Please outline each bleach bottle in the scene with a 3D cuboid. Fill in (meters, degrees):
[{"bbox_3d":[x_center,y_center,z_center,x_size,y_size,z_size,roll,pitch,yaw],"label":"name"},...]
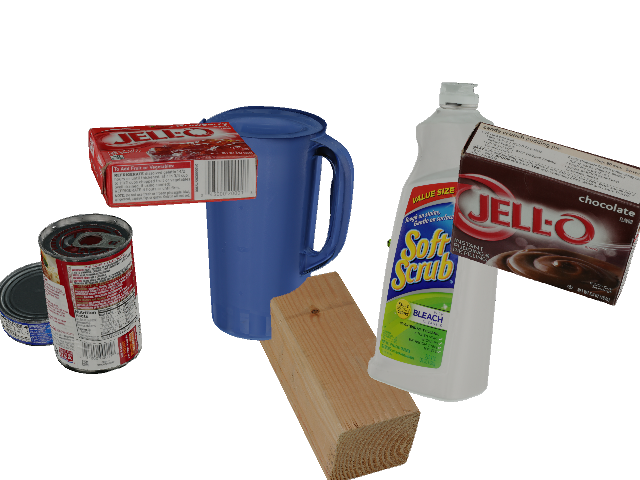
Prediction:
[{"bbox_3d":[0.097,-0.002,0.869,0.103,0.251,0.067,13,15,42],"label":"bleach bottle"}]

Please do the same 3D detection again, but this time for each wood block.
[{"bbox_3d":[0.015,0.140,1.126,0.090,0.090,0.206,-11,46,-21],"label":"wood block"}]

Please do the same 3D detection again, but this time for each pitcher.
[{"bbox_3d":[-0.055,-0.017,1.159,0.144,0.243,0.149,-4,22,-17],"label":"pitcher"}]

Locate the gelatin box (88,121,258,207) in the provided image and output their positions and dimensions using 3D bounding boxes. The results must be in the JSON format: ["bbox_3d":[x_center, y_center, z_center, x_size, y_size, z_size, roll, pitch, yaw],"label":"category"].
[{"bbox_3d":[-0.088,-0.047,0.629,0.089,0.030,0.073,-4,22,-17],"label":"gelatin box"}]

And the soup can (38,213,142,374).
[{"bbox_3d":[-0.170,0.040,0.800,0.068,0.102,0.068,0,28,0],"label":"soup can"}]

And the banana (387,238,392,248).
[{"bbox_3d":[0.172,0.013,1.102,0.198,0.037,0.069,10,35,17],"label":"banana"}]

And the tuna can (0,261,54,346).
[{"bbox_3d":[-0.258,0.059,1.000,0.086,0.034,0.086,0,38,0],"label":"tuna can"}]

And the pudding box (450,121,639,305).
[{"bbox_3d":[0.139,-0.016,0.657,0.114,0.039,0.090,17,-38,16],"label":"pudding box"}]
